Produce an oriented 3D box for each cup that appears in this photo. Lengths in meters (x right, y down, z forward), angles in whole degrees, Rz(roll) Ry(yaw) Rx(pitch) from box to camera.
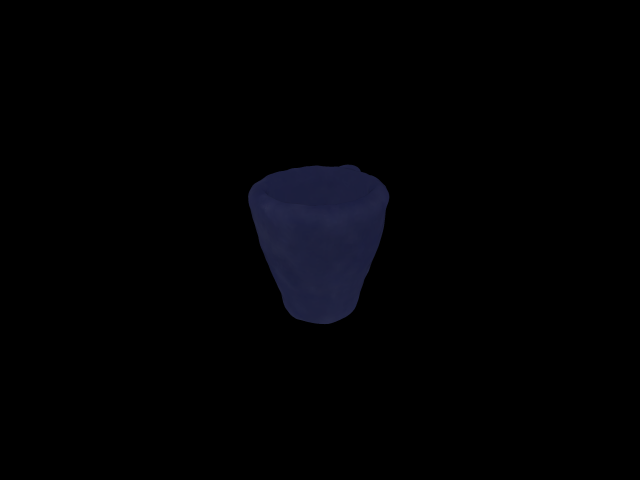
[{"bbox_3d":[0.004,0.001,0.400,0.091,0.095,0.118,8,26,18],"label":"cup"}]
